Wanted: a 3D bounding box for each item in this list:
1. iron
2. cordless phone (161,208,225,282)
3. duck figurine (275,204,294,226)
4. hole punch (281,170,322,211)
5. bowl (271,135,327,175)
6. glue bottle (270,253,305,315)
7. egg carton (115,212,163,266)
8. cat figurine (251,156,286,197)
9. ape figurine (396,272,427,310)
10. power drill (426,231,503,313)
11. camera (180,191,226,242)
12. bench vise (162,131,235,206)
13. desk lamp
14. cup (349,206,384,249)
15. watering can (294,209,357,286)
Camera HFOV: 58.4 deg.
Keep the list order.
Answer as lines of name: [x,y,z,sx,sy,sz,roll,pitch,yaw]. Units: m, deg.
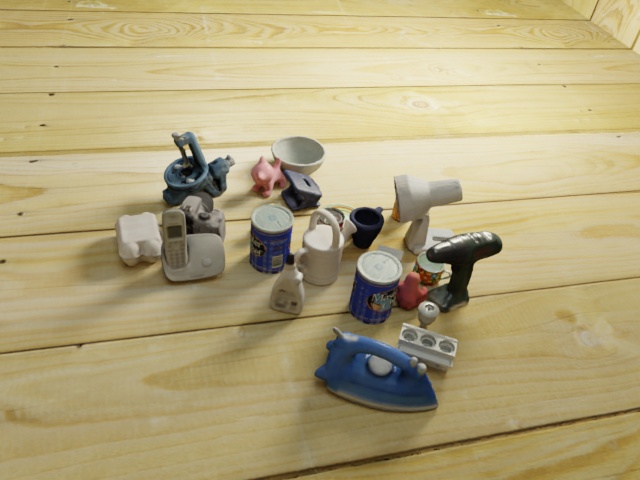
iron: [0.127,0.255,1.149,0.258,0.141,0.119,16,42,9]
cordless phone: [-0.296,0.004,1.328,0.148,0.185,0.094,-9,44,-18]
duck figurine: [-0.120,-0.056,1.499,0.105,0.086,0.077,-3,43,-12]
hole punch: [-0.050,-0.148,1.610,0.101,0.091,0.108,-13,46,-22]
bowl: [-0.065,-0.242,1.726,0.167,0.075,0.167,5,42,-4]
glue bottle: [-0.069,0.093,1.274,0.078,0.173,0.037,13,42,5]
egg carton: [-0.441,-0.005,1.402,0.107,0.069,0.150,-10,45,-19]
cat figurine: [-0.149,-0.189,1.620,0.067,0.118,0.128,28,45,22]
ape figurine: [0.217,0.114,1.359,0.077,0.092,0.076,26,45,20]
power drill: [0.320,0.069,1.339,0.230,0.208,0.075,-20,49,-28]
camera: [-0.305,-0.068,1.471,0.143,0.101,0.137,11,41,3]
bench vise: [-0.334,-0.212,1.538,0.121,0.220,0.208,29,46,23]
desk lamp: [0.276,-0.071,1.485,0.203,0.213,0.118,3,42,-6]
cup: [0.124,-0.032,1.506,0.091,0.095,0.118,30,46,23]
watering can: [0.011,0.004,1.372,0.100,0.194,0.173,24,44,17]
